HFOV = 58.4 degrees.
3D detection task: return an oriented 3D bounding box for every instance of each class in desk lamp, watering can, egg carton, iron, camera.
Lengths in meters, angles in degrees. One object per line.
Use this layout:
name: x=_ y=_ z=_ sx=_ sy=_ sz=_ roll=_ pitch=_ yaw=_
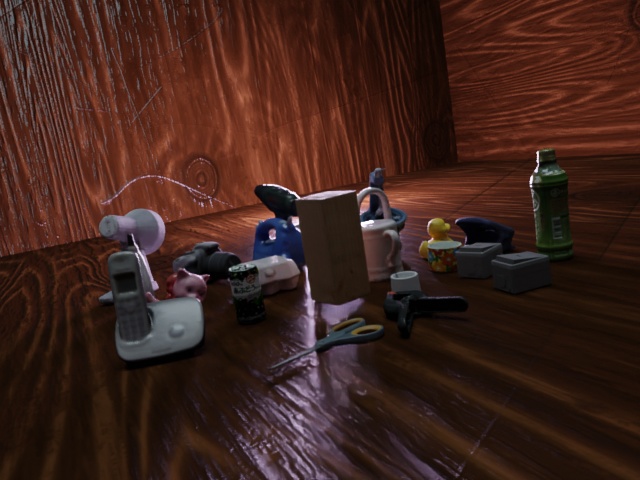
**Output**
desk lamp: x=-0.478 y=0.032 z=1.453 sx=0.117 sy=0.214 sz=0.203 roll=-7 pitch=11 yaw=14
watering can: x=0.111 y=-0.015 z=1.234 sx=0.172 sy=0.194 sz=0.101 roll=0 pitch=14 yaw=41
egg carton: x=-0.123 y=0.082 z=1.264 sx=0.150 sy=0.069 sz=0.107 roll=-13 pitch=11 yaw=-22
iron: x=-0.121 y=0.005 z=1.483 sx=0.119 sy=0.141 sz=0.257 roll=-16 pitch=12 yaw=-32
camera: x=-0.277 y=0.059 z=1.441 sx=0.136 sy=0.101 sz=0.144 roll=0 pitch=14 yaw=41

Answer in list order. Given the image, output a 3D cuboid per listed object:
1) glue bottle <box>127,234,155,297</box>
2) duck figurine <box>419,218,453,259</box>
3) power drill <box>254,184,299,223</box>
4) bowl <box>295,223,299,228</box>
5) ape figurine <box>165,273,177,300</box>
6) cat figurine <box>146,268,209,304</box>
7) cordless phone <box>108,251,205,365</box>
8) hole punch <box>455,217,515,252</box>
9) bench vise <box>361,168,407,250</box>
glue bottle: x=-0.415 y=0.069 z=1.305 sx=0.037 sy=0.173 sz=0.077 roll=-16 pitch=12 yaw=-32
duck figurine: x=0.273 y=-0.007 z=1.345 sx=0.105 sy=0.086 sz=0.077 roll=-18 pitch=13 yaw=-38
power drill: x=-0.112 y=-0.054 z=1.608 sx=0.076 sy=0.208 sz=0.228 roll=-16 pitch=12 yaw=-31
bowl: x=-0.007 y=-0.013 z=1.667 sx=0.167 sy=0.075 sz=0.167 roll=-9 pitch=10 yaw=2
ape figurine: x=-0.292 y=0.113 z=1.182 sx=0.076 sy=0.092 sz=0.077 roll=-11 pitch=10 yaw=-9
cat figurine: x=-0.268 y=0.112 z=1.096 sx=0.128 sy=0.118 sz=0.067 roll=-12 pitch=11 yaw=-15
cordless phone: x=-0.274 y=0.104 z=0.952 sx=0.147 sy=0.185 sz=0.094 roll=-11 pitch=10 yaw=-8
hole punch: x=0.371 y=-0.015 z=1.289 sx=0.101 sy=0.091 sz=0.108 roll=-16 pitch=12 yaw=-33
bench vise: x=0.138 y=-0.074 z=1.461 sx=0.122 sy=0.220 sz=0.206 roll=-14 pitch=11 yaw=-24
